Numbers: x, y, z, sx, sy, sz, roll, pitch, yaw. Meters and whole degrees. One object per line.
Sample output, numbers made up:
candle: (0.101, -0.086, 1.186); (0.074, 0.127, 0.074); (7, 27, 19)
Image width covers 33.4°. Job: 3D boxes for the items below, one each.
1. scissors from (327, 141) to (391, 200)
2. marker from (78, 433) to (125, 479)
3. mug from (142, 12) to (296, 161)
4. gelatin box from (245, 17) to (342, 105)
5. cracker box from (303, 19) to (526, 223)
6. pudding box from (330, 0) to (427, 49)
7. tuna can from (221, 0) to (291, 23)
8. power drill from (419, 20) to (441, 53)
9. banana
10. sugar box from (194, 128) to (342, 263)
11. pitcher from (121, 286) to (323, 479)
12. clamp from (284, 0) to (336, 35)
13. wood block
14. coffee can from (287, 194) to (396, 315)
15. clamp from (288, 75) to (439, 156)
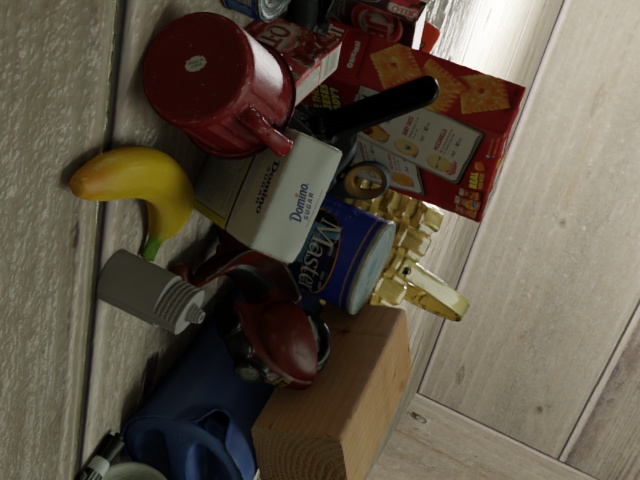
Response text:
scissors: (0.013, -0.042, 1.130); (0.016, 0.096, 0.202); (-60, 175, -39)
marker: (-0.211, 0.222, 0.949); (0.121, 0.020, 0.020); (-58, 165, -32)
mug: (-0.064, -0.101, 0.743); (0.093, 0.117, 0.081); (-45, 163, 6)
gelatin box: (-0.034, -0.146, 0.864); (0.089, 0.073, 0.030); (-49, 158, -49)
cracker box: (0.084, -0.119, 1.071); (0.164, 0.214, 0.072); (90, 25, -61)
pudding box: (0.055, -0.205, 1.076); (0.039, 0.090, 0.113); (-60, 167, -28)
tuna can: (-0.041, -0.210, 0.810); (0.086, 0.034, 0.086); (-59, 166, -25)
power drill: (0.109, -0.196, 1.381); (0.184, 0.057, 0.188); (-58, 165, -30)
banana: (-0.127, -0.033, 0.780); (0.069, 0.037, 0.198); (-64, 167, -11)
sugar box: (-0.048, -0.047, 0.843); (0.093, 0.048, 0.176); (-66, -153, 4)
pitcher: (-0.091, 0.150, 1.088); (0.242, 0.149, 0.145); (-57, 137, -45)
clamp: (-0.015, -0.190, 0.938); (0.120, 0.039, 0.172); (-35, 148, -58)
wood block: (0.018, 0.157, 1.055); (0.205, 0.091, 0.090); (-56, 146, -51)
coffee can: (-0.007, 0.001, 1.089); (0.102, 0.140, 0.103); (-59, 165, -26)
clamp: (0.009, -0.106, 0.988); (0.210, 0.164, 0.036); (126, -40, -70)
